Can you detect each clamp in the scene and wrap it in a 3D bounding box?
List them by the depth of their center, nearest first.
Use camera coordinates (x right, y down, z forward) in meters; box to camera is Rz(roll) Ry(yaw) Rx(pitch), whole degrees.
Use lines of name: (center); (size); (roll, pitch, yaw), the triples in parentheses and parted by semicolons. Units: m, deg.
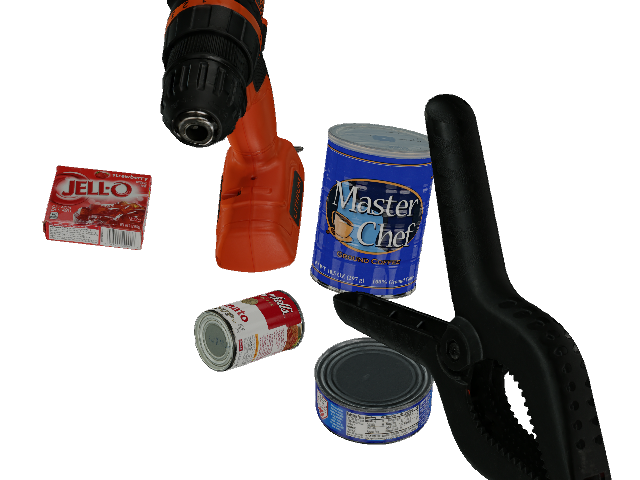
clamp: (0.080, 0.041, 0.526); (0.036, 0.165, 0.210); (-8, 44, -30)

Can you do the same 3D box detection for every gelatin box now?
gelatin box: (-0.204, -0.031, 0.980); (0.089, 0.073, 0.030); (7, -43, -6)

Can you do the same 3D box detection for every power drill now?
power drill: (-0.049, -0.070, 0.631); (0.057, 0.184, 0.188); (-1, -45, 6)

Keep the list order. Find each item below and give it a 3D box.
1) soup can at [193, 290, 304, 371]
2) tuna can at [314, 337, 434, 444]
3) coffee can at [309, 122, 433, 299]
soup can: (-0.077, 0.097, 1.145); (0.069, 0.068, 0.102); (0, 10, 45)
tuna can: (0.038, 0.108, 0.769); (0.086, 0.034, 0.086); (0, 30, 0)
coffee can: (0.049, -0.029, 0.991); (0.103, 0.140, 0.103); (7, 18, -2)
